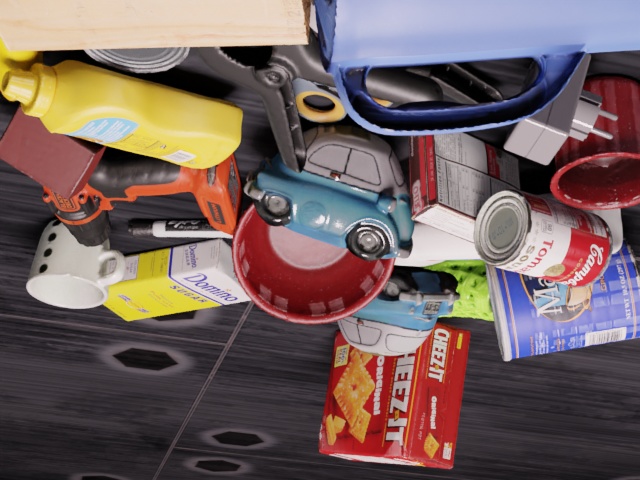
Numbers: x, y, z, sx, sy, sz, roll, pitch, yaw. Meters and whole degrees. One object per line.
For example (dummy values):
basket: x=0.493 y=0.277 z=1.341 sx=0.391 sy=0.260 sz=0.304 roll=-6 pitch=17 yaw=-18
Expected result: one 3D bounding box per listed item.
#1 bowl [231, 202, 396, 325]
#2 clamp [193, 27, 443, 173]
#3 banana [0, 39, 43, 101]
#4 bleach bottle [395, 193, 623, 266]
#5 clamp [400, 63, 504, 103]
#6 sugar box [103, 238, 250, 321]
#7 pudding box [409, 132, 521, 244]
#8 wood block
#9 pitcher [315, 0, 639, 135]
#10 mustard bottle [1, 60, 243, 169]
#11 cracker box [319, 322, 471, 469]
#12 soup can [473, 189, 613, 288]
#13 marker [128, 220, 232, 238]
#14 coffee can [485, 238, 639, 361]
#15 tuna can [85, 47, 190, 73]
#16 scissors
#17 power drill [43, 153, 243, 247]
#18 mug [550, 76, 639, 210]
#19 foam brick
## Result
bowl: x=-0.007 y=0.001 z=1.058 sx=0.162 sy=0.055 sz=0.162 roll=-1 pitch=115 yaw=-3
clamp: x=-0.033 y=-0.129 z=0.813 sx=0.209 sy=0.036 sz=0.165 roll=32 pitch=142 yaw=-25
banana: x=-0.251 y=-0.167 z=0.818 sx=0.070 sy=0.037 sz=0.197 roll=10 pitch=156 yaw=18
bleach bottle: x=0.161 y=-0.008 z=1.056 sx=0.251 sy=0.068 sz=0.102 roll=-6 pitch=-178 yaw=29
clamp: x=0.082 y=-0.139 z=0.834 sx=0.171 sy=0.039 sz=0.120 roll=7 pitch=149 yaw=5
sugar box: x=-0.170 y=0.048 z=1.231 sx=0.176 sy=0.048 sz=0.093 roll=-9 pitch=151 yaw=24
pudding box: x=0.131 y=-0.047 z=0.956 sx=0.113 sy=0.090 sz=0.039 roll=19 pitch=148 yaw=-30
wood block: x=-0.111 y=-0.187 z=0.698 sx=0.206 sy=0.091 sz=0.090 roll=0 pitch=153 yaw=6
pitcher: x=0.116 y=-0.161 z=0.660 sx=0.242 sy=0.145 sz=0.149 roll=-1 pitch=135 yaw=-5
mustard bottle: x=-0.166 y=-0.105 z=0.872 sx=0.191 sy=0.058 sz=0.096 roll=11 pitch=169 yaw=-36
cracker box: x=0.085 y=0.189 z=1.309 sx=0.072 sy=0.164 sz=0.214 roll=16 pitch=165 yaw=-26
soup can: x=0.191 y=-0.001 z=0.914 sx=0.102 sy=0.068 sz=0.069 roll=14 pitch=152 yaw=-33
marker: x=-0.145 y=-0.012 z=1.136 sx=0.121 sy=0.020 sz=0.020 roll=0 pitch=154 yaw=5
coffee can: x=0.245 y=0.060 z=1.075 sx=0.140 sy=0.103 sz=0.103 roll=-10 pitch=152 yaw=6
tuna can: x=-0.140 y=-0.165 z=0.809 sx=0.086 sy=0.033 sz=0.086 roll=2 pitch=154 yaw=1
scissors: x=-0.032 y=-0.141 z=0.866 sx=0.201 sy=0.016 sz=0.096 roll=18 pitch=150 yaw=-27
power drill: x=-0.172 y=-0.043 z=1.033 sx=0.187 sy=0.057 sz=0.184 roll=1 pitch=153 yaw=4
mug: x=0.234 y=-0.076 z=0.896 sx=0.093 sy=0.081 sz=0.117 roll=7 pitch=153 yaw=-9
foam brick: x=-0.231 y=-0.080 z=0.921 sx=0.078 sy=0.053 sz=0.051 roll=33 pitch=103 yaw=-8
